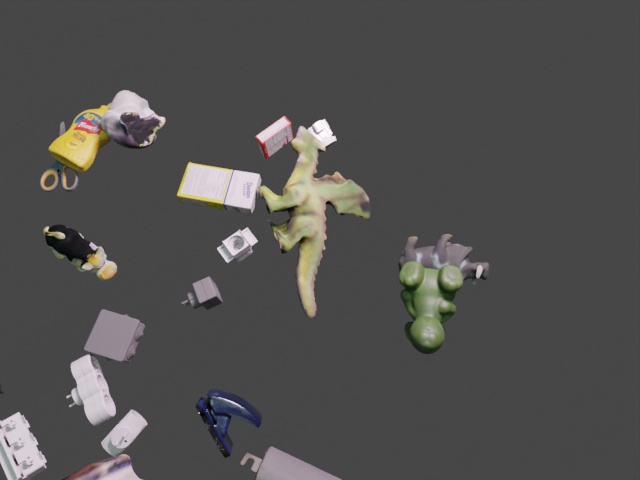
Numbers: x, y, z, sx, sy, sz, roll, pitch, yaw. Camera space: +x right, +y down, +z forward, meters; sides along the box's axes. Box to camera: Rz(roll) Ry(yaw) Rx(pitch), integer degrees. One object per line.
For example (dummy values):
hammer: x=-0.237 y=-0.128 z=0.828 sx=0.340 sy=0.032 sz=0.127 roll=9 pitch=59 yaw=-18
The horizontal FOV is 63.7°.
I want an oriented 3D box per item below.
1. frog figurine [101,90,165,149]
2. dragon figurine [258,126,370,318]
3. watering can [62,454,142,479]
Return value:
frog figurine: x=-0.470 y=-0.297 z=1.264 sx=0.139 sy=0.120 sz=0.161 roll=-23 pitch=44 yaw=-34
dragon figurine: x=0.004 y=-0.058 z=1.152 sx=0.244 sy=0.413 sz=0.121 roll=-20 pitch=-8 yaw=-13
watering can: x=-0.419 y=0.529 z=0.899 sx=0.350 sy=0.227 sz=0.102 roll=-21 pitch=-22 yaw=-27
